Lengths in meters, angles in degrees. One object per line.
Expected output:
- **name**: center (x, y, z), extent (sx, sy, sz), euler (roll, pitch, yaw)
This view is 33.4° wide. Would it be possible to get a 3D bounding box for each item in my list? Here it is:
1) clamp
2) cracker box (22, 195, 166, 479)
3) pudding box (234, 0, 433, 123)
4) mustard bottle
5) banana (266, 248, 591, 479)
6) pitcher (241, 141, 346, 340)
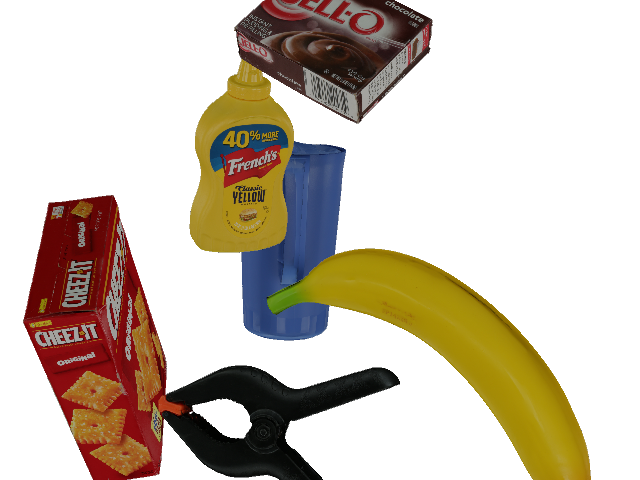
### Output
- **clamp**: center (-0.032, 0.144, 0.755), extent (0.172, 0.120, 0.039), euler (3, -9, 15)
- **cracker box**: center (-0.198, 0.091, 0.982), extent (0.072, 0.214, 0.164), euler (-8, 39, 1)
- **pudding box**: center (0.010, -0.145, 0.765), extent (0.114, 0.090, 0.039), euler (33, -25, 20)
- **mustard bottle**: center (-0.074, -0.084, 1.035), extent (0.096, 0.192, 0.058), euler (-4, 29, -21)
- **banana**: center (0.069, 0.059, 0.554), extent (0.198, 0.070, 0.037), euler (34, 18, 13)
- **pitcher**: center (-0.039, -0.001, 1.330), extent (0.145, 0.243, 0.148), euler (11, 14, 39)
